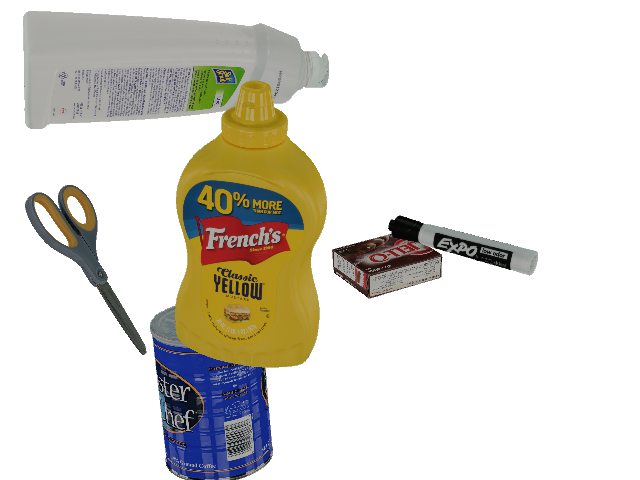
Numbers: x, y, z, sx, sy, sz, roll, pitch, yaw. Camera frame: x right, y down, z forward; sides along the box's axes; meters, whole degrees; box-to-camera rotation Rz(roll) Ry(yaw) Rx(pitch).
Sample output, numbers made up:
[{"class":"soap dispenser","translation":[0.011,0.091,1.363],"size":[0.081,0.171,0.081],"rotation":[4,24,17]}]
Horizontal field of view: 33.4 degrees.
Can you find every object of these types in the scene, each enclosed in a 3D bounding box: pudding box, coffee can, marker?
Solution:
[{"class":"pudding box","translation":[0.085,0.029,1.357],"size":[0.113,0.039,0.090],"rotation":[-17,27,-25]},{"class":"coffee can","translation":[-0.099,0.137,0.987],"size":[0.103,0.140,0.103],"rotation":[-3,18,1]},{"class":"marker","translation":[0.108,0.002,0.825],"size":[0.121,0.020,0.020],"rotation":[16,8,27]}]

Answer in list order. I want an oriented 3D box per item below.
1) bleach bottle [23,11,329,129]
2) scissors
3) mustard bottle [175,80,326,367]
[{"class":"bleach bottle","translation":[-0.119,-0.140,0.894],"size":[0.250,0.068,0.103],"rotation":[-1,-29,-15]},{"class":"scissors","translation":[-0.235,0.021,1.136],"size":[0.016,0.201,0.096],"rotation":[-27,23,30]},{"class":"mustard bottle","translation":[-0.045,-0.011,0.690],"size":[0.096,0.192,0.058],"rotation":[11,30,11]}]
